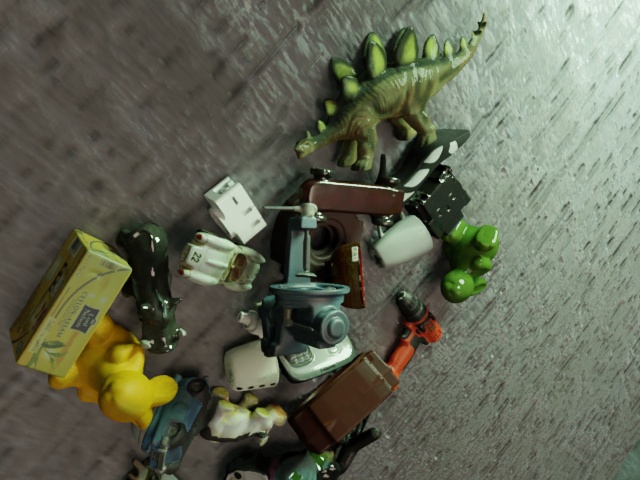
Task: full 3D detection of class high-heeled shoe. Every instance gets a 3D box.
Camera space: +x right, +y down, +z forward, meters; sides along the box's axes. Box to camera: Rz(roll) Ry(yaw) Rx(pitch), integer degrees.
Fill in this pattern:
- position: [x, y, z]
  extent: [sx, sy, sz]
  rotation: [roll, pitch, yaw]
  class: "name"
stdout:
- position: [0.194, -0.121, 1.024]
  extent: [0.249, 0.086, 0.145]
  rotation: [-20, 122, -23]
  class: "high-heeled shoe"

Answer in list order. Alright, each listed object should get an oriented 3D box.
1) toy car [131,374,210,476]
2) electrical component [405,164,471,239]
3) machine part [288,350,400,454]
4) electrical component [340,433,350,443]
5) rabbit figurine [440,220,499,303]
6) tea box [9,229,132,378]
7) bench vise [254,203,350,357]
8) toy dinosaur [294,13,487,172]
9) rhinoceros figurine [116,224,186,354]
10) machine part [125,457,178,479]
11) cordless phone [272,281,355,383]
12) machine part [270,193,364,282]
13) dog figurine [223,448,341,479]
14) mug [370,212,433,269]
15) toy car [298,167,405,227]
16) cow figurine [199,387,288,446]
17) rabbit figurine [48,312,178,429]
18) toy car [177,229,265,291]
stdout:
- position: [-0.244, 0.283, 0.853]
  extent: [0.103, 0.162, 0.109]
  rotation: [18, 119, 5]
  class: "toy car"
- position: [0.240, -0.072, 1.088]
  extent: [0.115, 0.058, 0.134]
  rotation: [-49, 128, -7]
  class: "electrical component"
- position: [0.039, 0.301, 1.010]
  extent: [0.201, 0.087, 0.201]
  rotation: [-36, 169, -17]
  class: "machine part"
- position: [0.030, 0.387, 1.117]
  extent: [0.063, 0.094, 0.021]
  rotation: [-12, 112, 9]
  class: "electrical component"
- position: [0.302, 0.060, 1.150]
  extent: [0.170, 0.121, 0.159]
  rotation: [-62, 152, -17]
  class: "rabbit figurine"
- position: [-0.334, 0.082, 0.717]
  extent: [0.068, 0.098, 0.169]
  rotation: [32, 90, -38]
  class: "tea box"
- position: [-0.033, 0.064, 0.831]
  extent: [0.129, 0.224, 0.240]
  rotation: [1, 91, -23]
  class: "bench vise"
- position: [0.136, -0.255, 0.915]
  extent: [0.471, 0.105, 0.198]
  rotation: [-31, 120, -27]
  class: "toy dinosaur"
- position: [-0.237, 0.068, 0.772]
  extent: [0.073, 0.112, 0.190]
  rotation: [-12, 107, -33]
  class: "rhinoceros figurine"
- position: [-0.263, 0.457, 0.930]
  extent: [0.079, 0.079, 0.242]
  rotation: [-36, 125, -18]
  class: "machine part"
- position: [-0.022, 0.156, 0.989]
  extent: [0.146, 0.089, 0.184]
  rotation: [-14, 97, -30]
  class: "cordless phone"
- position: [-0.002, -0.003, 0.945]
  extent: [0.179, 0.056, 0.179]
  rotation: [-12, 113, -31]
  class: "machine part"
- position: [-0.065, 0.450, 1.058]
  extent: [0.219, 0.192, 0.108]
  rotation: [-22, 123, -67]
  class: "dog figurine"
- position: [0.147, 0.001, 1.041]
  extent: [0.107, 0.081, 0.109]
  rotation: [-33, 100, -14]
  class: "mug"
- position: [0.055, -0.070, 0.896]
  extent: [0.202, 0.053, 0.089]
  rotation: [1, 99, -32]
  class: "toy car"
- position: [-0.140, 0.331, 0.972]
  extent: [0.167, 0.068, 0.098]
  rotation: [26, 98, -36]
  class: "cow figurine"
- position: [-0.284, 0.204, 0.754]
  extent: [0.122, 0.173, 0.162]
  rotation: [-47, 124, -16]
  class: "rabbit figurine"
- position: [-0.146, 0.035, 0.815]
  extent: [0.073, 0.056, 0.201]
  rotation: [-63, 160, -1]
  class: "toy car"
